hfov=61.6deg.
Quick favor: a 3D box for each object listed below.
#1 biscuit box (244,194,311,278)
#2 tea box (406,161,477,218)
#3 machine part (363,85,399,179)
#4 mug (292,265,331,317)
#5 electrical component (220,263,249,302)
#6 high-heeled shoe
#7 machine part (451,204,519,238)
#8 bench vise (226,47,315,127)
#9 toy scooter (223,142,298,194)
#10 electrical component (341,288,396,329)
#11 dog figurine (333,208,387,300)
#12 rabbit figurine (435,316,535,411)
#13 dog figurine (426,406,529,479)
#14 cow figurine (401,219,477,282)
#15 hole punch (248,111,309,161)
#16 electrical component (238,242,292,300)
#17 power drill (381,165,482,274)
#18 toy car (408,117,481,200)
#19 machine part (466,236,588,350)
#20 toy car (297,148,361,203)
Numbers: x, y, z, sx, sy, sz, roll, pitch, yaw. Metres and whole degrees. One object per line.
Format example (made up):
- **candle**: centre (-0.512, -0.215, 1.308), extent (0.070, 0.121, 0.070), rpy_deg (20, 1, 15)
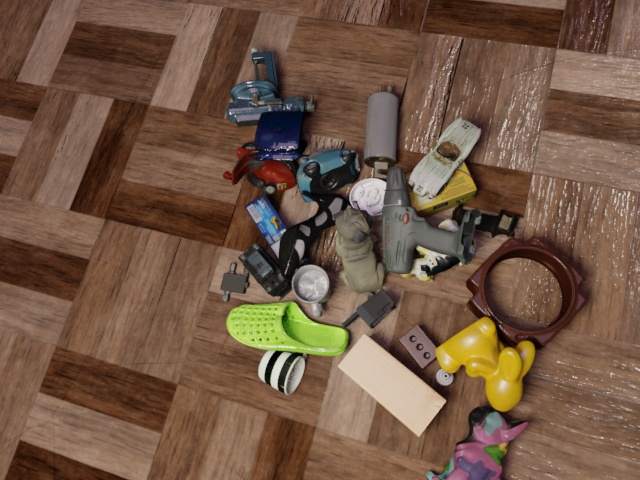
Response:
- **biscuit box**: centre (-0.099, -0.010, 1.255), extent (0.059, 0.062, 0.203), rpy_deg (-34, 70, -1)
- **tea box**: centre (0.256, -0.114, 1.219), extent (0.170, 0.068, 0.098), rpy_deg (-18, 71, 3)
- **machine part**: centre (0.146, -0.260, 1.278), extent (0.079, 0.079, 0.243), rpy_deg (3, 75, 11)
- **mug**: centre (-0.008, 0.115, 1.178), extent (0.081, 0.107, 0.109), rpy_deg (-18, 75, 5)
- **electrical component**: centre (-0.198, 0.102, 1.260), extent (0.063, 0.021, 0.094), rpy_deg (9, 75, 12)
- **high-heeled shoe**: centre (-0.002, -0.004, 1.196), extent (0.145, 0.086, 0.249), rpy_deg (26, 62, -22)
- **machine part**: centre (0.362, -0.043, 1.184), extent (0.139, 0.039, 0.084), rpy_deg (13, 44, 19)
- **bench vise**: centre (-0.128, -0.376, 1.343), extent (0.224, 0.128, 0.240), rpy_deg (-9, 76, 5)
- **toy scooter**: centre (-0.151, -0.162, 1.286), extent (0.184, 0.075, 0.135), rpy_deg (33, 50, 22)
- **electrical component**: centre (0.106, 0.161, 1.161), extent (0.119, 0.074, 0.048), rpy_deg (-40, 70, -7)
- **dog figurine**: centre (0.082, 0.033, 1.143), extent (0.121, 0.190, 0.172), rpy_deg (-25, 73, 2)
- **rabbit figurine**: centre (0.341, 0.242, 1.047), extent (0.162, 0.122, 0.173), rpy_deg (-43, 64, 40)
- **dog figurine**: centre (0.324, 0.434, 1.026), extent (0.219, 0.108, 0.192), rpy_deg (-38, 70, -5)
- **cow figurine**: centre (0.256, 0.040, 1.166), extent (0.167, 0.068, 0.098), rpy_deg (-46, 67, 12)
- **hole punch**: centre (-0.092, -0.241, 1.249), extent (0.142, 0.092, 0.116), rpy_deg (3, 34, 8)
- **electrical component**: centre (-0.119, 0.069, 1.197), extent (0.058, 0.134, 0.115), rpy_deg (-43, 73, -4)
- **power drill**: centre (0.219, -0.037, 1.105), extent (0.208, 0.086, 0.232), rpy_deg (8, 92, 29)
- **toy car**: centre (0.272, -0.176, 1.170), extent (0.074, 0.056, 0.201), rpy_deg (36, 81, 18)
- **machine part**: centre (0.424, 0.108, 1.115), extent (0.201, 0.087, 0.201), rpy_deg (-43, 73, -5)
- **toy car**: centre (0.009, -0.168, 1.265), extent (0.162, 0.109, 0.103), rpy_deg (-29, 50, -8)
